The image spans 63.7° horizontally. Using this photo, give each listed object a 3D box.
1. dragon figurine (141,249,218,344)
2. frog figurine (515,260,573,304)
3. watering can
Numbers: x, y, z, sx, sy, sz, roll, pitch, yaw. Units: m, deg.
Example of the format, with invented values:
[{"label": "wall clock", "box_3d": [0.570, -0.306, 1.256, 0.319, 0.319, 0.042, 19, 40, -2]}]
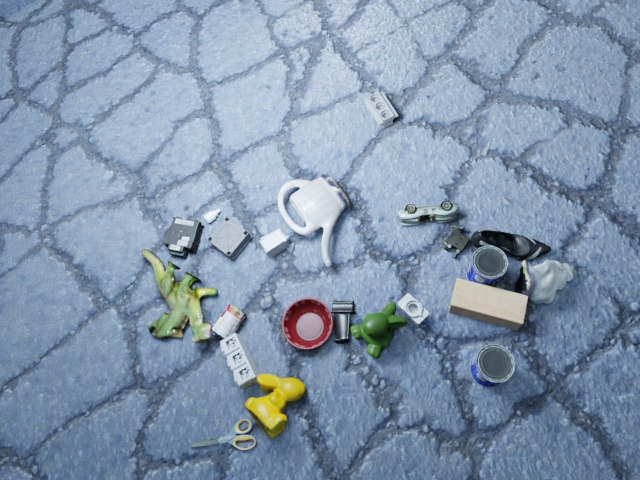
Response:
[{"label": "dragon figurine", "box_3d": [-0.494, 0.207, 1.697, 0.413, 0.120, 0.244, 24, 81, 26]}, {"label": "frog figurine", "box_3d": [0.684, 0.126, 1.540, 0.159, 0.124, 0.136, 1, 101, 0]}, {"label": "watering can", "box_3d": [0.005, -0.087, 1.734, 0.225, 0.102, 0.352, -35, 66, -7]}]
